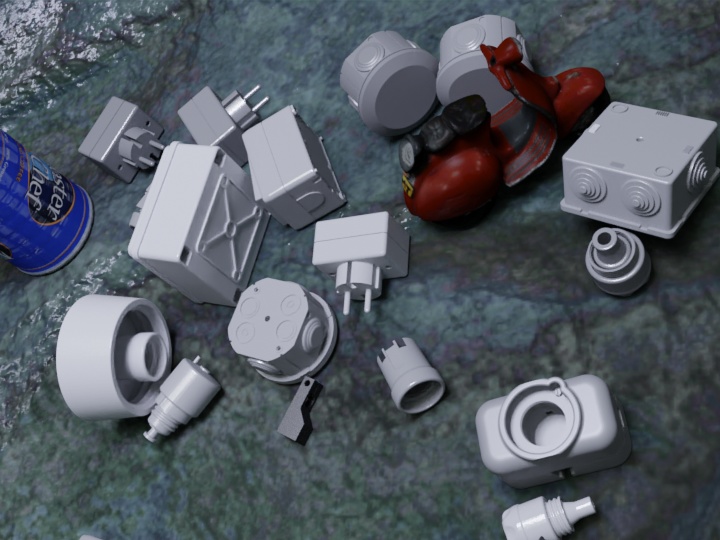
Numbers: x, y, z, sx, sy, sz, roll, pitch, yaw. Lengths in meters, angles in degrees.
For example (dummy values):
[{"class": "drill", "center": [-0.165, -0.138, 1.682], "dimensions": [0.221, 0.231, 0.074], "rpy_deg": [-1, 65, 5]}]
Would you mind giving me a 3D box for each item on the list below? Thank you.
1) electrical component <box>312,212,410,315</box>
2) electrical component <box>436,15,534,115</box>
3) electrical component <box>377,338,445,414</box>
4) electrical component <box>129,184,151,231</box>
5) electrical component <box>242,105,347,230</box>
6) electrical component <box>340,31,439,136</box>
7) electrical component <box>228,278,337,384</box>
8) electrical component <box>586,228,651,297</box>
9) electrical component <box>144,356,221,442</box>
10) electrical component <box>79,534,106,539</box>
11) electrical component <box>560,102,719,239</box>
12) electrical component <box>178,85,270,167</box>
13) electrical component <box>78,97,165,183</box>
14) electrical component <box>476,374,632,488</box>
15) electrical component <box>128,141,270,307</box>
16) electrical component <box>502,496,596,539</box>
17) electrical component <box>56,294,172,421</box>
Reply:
[{"class": "electrical component", "center": [0.000, 0.000, 0.872], "dimensions": [0.066, 0.047, 0.076], "rpy_deg": [-7, 64, 25]}, {"class": "electrical component", "center": [0.102, -0.164, 0.880], "dimensions": [0.080, 0.080, 0.051], "rpy_deg": [-12, 57, 22]}, {"class": "electrical component", "center": [0.038, 0.080, 0.819], "dimensions": [0.040, 0.040, 0.046], "rpy_deg": [-36, 49, 7]}, {"class": "electrical component", "center": [-0.180, -0.050, 0.991], "dimensions": [0.066, 0.048, 0.055], "rpy_deg": [25, 72, 34]}, {"class": "electrical component", "center": [-0.063, -0.092, 0.940], "dimensions": [0.061, 0.062, 0.096], "rpy_deg": [-29, 57, 12]}, {"class": "electrical component", "center": [0.027, -0.159, 0.917], "dimensions": [0.080, 0.080, 0.051], "rpy_deg": [-42, 49, 4]}, {"class": "electrical component", "center": [-0.063, 0.049, 0.879], "dimensions": [0.080, 0.051, 0.080], "rpy_deg": [-11, 62, 22]}, {"class": "electrical component", "center": [0.183, -0.010, 0.773], "dimensions": [0.043, 0.062, 0.043], "rpy_deg": [-12, 62, 23]}, {"class": "electrical component", "center": [-0.152, 0.110, 0.901], "dimensions": [0.040, 0.040, 0.078], "rpy_deg": [38, 87, 35]}, {"class": "electrical component", "center": [-0.188, 0.242, 0.821], "dimensions": [0.061, 0.096, 0.061], "rpy_deg": [10, 71, 31]}, {"class": "electrical component", "center": [0.204, -0.076, 0.781], "dimensions": [0.100, 0.048, 0.100], "rpy_deg": [19, 48, 33]}, {"class": "electrical component", "center": [-0.117, -0.141, 1.001], "dimensions": [0.077, 0.047, 0.065], "rpy_deg": [-39, 55, 6]}, {"class": "electrical component", "center": [-0.220, -0.121, 1.044], "dimensions": [0.077, 0.047, 0.065], "rpy_deg": [25, 80, 34]}, {"class": "electrical component", "center": [0.132, 0.111, 0.742], "dimensions": [0.095, 0.059, 0.053], "rpy_deg": [-18, 59, 19]}, {"class": "electrical component", "center": [-0.133, -0.037, 0.922], "dimensions": [0.056, 0.108, 0.108], "rpy_deg": [7, 70, 27]}, {"class": "electrical component", "center": [0.130, 0.170, 0.730], "dimensions": [0.061, 0.035, 0.035], "rpy_deg": [-24, 58, 13]}, {"class": "electrical component", "center": [-0.198, 0.073, 0.905], "dimensions": [0.060, 0.108, 0.108], "rpy_deg": [-2, 65, 20]}]
